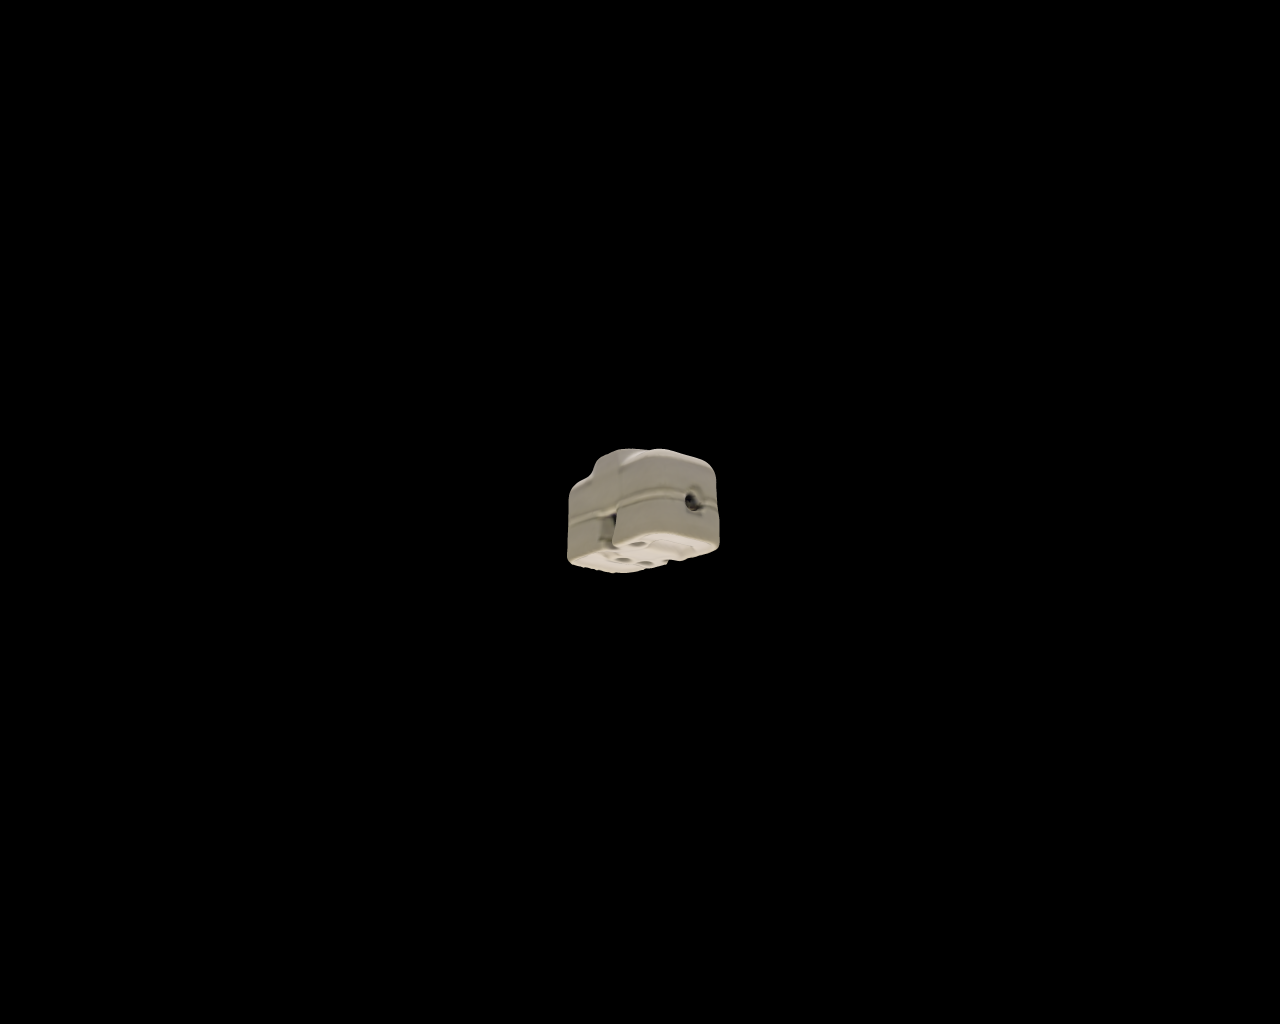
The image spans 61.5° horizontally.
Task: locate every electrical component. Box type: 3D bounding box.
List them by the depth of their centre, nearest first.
[{"bbox_3d":[0.001,-0.003,0.650,0.054,0.059,0.095,14,-22,-38],"label":"electrical component"}]
